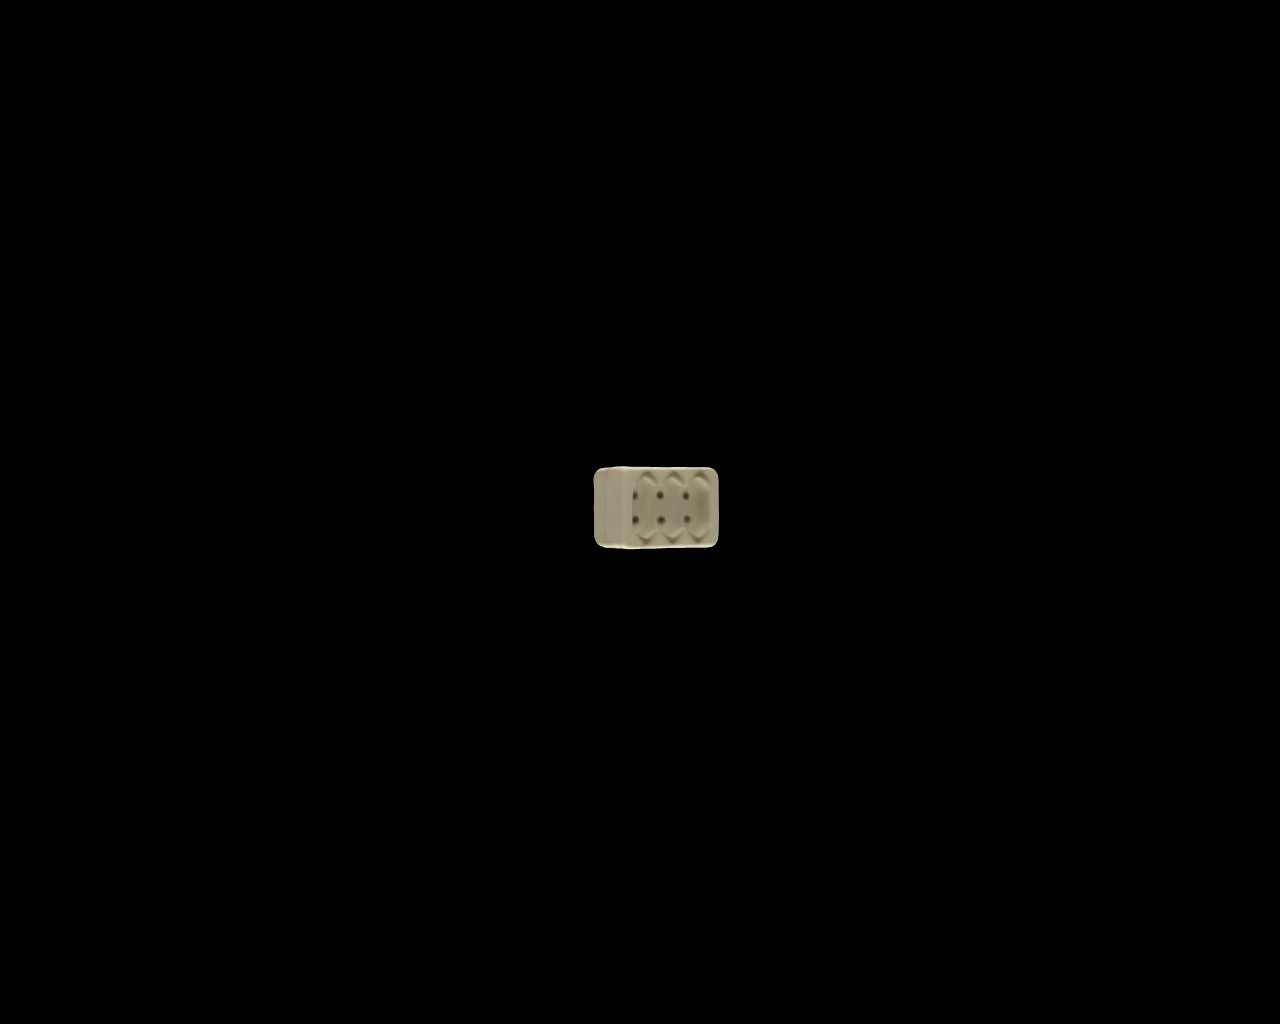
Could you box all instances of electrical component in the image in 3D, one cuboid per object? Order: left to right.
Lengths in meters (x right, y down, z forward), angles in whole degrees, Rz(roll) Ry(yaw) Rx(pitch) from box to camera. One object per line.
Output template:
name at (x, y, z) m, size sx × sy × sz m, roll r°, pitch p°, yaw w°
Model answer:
electrical component at (0.001, -0.003, 0.650) m, size 0.066 × 0.047 × 0.076 m, roll 0°, pitch 0°, yaw -28°
